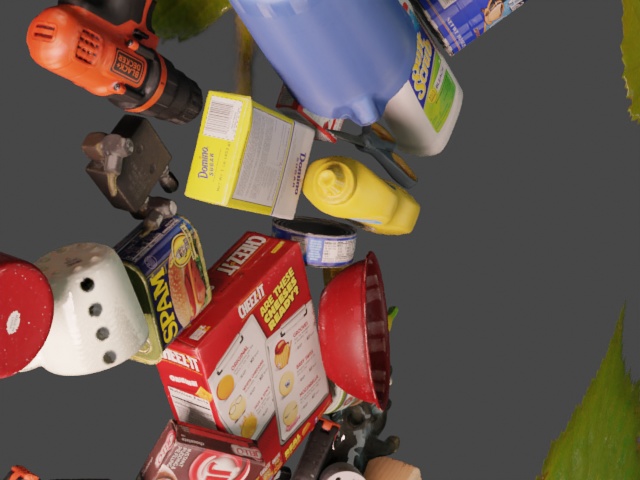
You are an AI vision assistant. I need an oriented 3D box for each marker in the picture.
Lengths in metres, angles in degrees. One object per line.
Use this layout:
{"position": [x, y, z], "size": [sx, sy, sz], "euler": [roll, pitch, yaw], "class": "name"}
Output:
{"position": [-0.064, 0.244, 1.132], "size": [0.121, 0.020, 0.020], "euler": [32, 75, -58], "class": "marker"}

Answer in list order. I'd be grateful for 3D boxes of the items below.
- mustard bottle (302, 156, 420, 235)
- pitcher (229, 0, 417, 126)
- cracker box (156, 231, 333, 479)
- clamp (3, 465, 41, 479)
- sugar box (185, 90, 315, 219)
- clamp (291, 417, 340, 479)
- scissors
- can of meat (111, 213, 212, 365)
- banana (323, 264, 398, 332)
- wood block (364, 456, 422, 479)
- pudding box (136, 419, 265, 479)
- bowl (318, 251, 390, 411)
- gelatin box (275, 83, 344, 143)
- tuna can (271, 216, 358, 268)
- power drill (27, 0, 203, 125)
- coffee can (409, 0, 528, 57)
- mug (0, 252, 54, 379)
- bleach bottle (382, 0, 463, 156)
{"position": [0.034, -0.046, 1.063], "size": [0.058, 0.096, 0.191], "euler": [-68, 161, 2], "class": "mustard bottle"}
{"position": [-0.008, -0.209, 0.894], "size": [0.145, 0.149, 0.242], "euler": [-63, 161, -4], "class": "pitcher"}
{"position": [-0.070, 0.125, 1.024], "size": [0.164, 0.072, 0.214], "euler": [-47, 138, -40], "class": "cracker box"}
{"position": [-0.235, 0.265, 0.830], "size": [0.120, 0.039, 0.171], "euler": [23, 85, -46], "class": "clamp"}
{"position": [-0.059, -0.072, 0.954], "size": [0.176, 0.048, 0.093], "euler": [11, 93, -75], "class": "sugar box"}
{"position": [-0.031, 0.292, 1.140], "size": [0.164, 0.036, 0.210], "euler": [97, 15, -72], "class": "clamp"}
{"position": [0.059, -0.086, 1.111], "size": [0.016, 0.096, 0.201], "euler": [-38, 180, 18], "class": "scissors"}
{"position": [-0.138, 0.038, 0.890], "size": [0.083, 0.058, 0.102], "euler": [-49, 141, -46], "class": "can of meat"}
{"position": [0.040, 0.074, 1.219], "size": [0.197, 0.037, 0.069], "euler": [48, 43, -56], "class": "banana"}
{"position": [0.036, 0.359, 1.271], "size": [0.205, 0.091, 0.090], "euler": [-47, 138, -38], "class": "wood block"}
{"position": [-0.114, 0.219, 0.950], "size": [0.089, 0.039, 0.114], "euler": [20, 115, -26], "class": "pudding box"}
{"position": [0.034, 0.093, 1.083], "size": [0.162, 0.055, 0.162], "euler": [-4, 90, -79], "class": "bowl"}
{"position": [-0.003, -0.147, 1.062], "size": [0.089, 0.030, 0.073], "euler": [33, 73, -58], "class": "gelatin box"}
{"position": [-0.007, 0.001, 1.060], "size": [0.086, 0.086, 0.034], "euler": [-11, 112, -56], "class": "tuna can"}
{"position": [-0.129, -0.191, 0.813], "size": [0.184, 0.057, 0.187], "euler": [20, 83, -62], "class": "power drill"}
{"position": [0.170, -0.281, 1.152], "size": [0.140, 0.103, 0.102], "euler": [-36, 147, 9], "class": "coffee can"}
{"position": [-0.241, 0.049, 0.707], "size": [0.117, 0.082, 0.093], "euler": [-33, 129, -48], "class": "mug"}
{"position": [0.078, -0.197, 1.141], "size": [0.250, 0.068, 0.102], "euler": [48, 60, -52], "class": "bleach bottle"}
